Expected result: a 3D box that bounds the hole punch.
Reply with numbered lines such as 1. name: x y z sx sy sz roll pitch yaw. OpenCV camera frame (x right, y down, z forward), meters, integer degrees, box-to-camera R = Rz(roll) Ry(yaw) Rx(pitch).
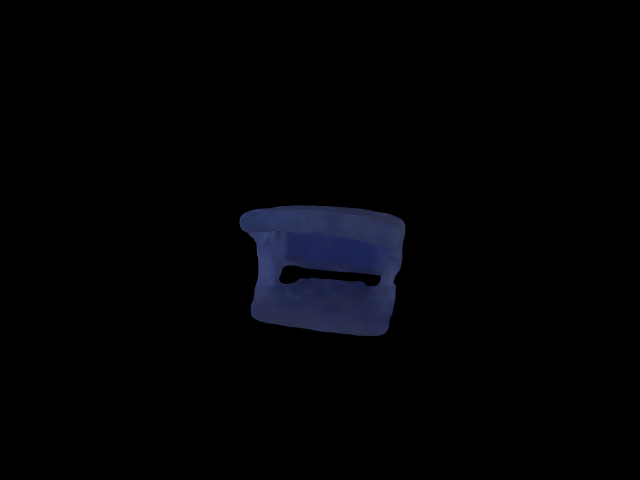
1. hole punch: 0.004 0.001 0.400 0.108 0.091 0.101 6 32 9
